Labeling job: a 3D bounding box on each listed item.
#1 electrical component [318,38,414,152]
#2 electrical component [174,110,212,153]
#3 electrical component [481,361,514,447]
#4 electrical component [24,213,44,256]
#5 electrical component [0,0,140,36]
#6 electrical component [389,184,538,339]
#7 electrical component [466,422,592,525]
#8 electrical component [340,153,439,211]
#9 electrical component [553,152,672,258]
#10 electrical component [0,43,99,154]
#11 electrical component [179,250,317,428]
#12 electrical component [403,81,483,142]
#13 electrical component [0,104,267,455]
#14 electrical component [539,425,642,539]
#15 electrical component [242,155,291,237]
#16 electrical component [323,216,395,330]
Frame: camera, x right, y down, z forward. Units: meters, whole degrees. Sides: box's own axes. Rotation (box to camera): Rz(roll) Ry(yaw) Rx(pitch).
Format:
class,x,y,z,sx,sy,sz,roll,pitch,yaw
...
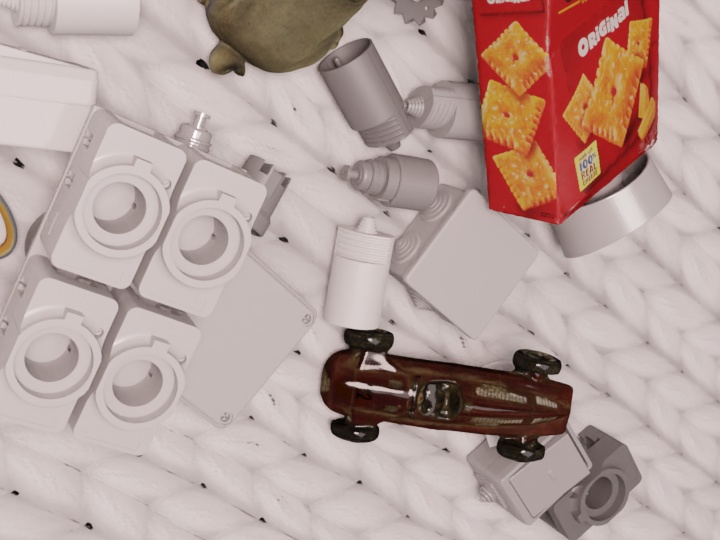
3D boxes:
class,x,y,z,sx,sy,sz,roll,pitch,yaw
electrical component,0.008,-0.121,0.777,0.043,0.043,0.081,-38,118,-14
electrical component,-0.120,-0.069,0.725,0.040,0.040,0.078,18,95,-31
electrical component,0.119,0.110,0.899,0.066,0.048,0.055,-17,111,3
electrical component,-0.187,-0.010,0.702,0.055,0.047,0.055,-8,108,-26
electrical component,-0.181,-0.167,0.663,0.081,0.043,0.043,-6,107,-27
electrical component,0.077,-0.008,0.843,0.100,0.048,0.099,40,84,-31
electrical component,0.143,0.170,0.923,0.096,0.061,0.061,-40,119,-13
electrical component,0.022,-0.067,0.802,0.078,0.040,0.040,6,101,-29
electrical component,0.201,-0.053,0.872,0.099,0.099,0.064,-36,112,-15
electrical component,-0.202,-0.107,0.658,0.096,0.062,0.061,4,102,-29
electrical component,-0.105,0.036,0.754,0.108,0.056,0.109,-50,121,-7
electrical component,0.069,-0.120,0.810,0.081,0.043,0.043,1,104,-28
electrical component,-0.145,0.010,0.652,0.105,0.060,0.186,22,98,-29
electrical component,0.202,0.192,0.964,0.089,0.056,0.050,-38,118,-14
electrical component,-0.075,-0.052,0.756,0.040,0.040,0.046,35,80,-31
electrical component,0.000,0.000,0.808,0.043,0.043,0.081,4,102,-29
